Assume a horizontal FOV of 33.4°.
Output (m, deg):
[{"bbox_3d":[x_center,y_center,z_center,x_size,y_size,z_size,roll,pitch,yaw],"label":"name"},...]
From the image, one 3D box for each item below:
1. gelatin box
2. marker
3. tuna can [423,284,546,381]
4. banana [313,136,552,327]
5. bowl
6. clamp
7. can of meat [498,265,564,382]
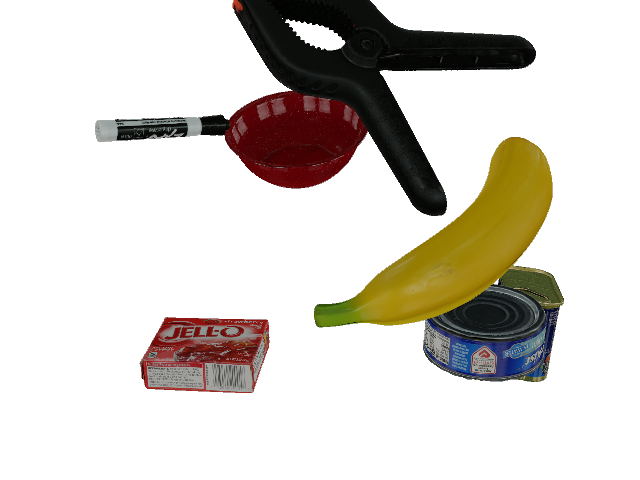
[{"bbox_3d":[-0.090,0.089,0.848,0.089,0.030,0.073,1,23,8],"label":"gelatin box"},{"bbox_3d":[-0.138,-0.100,0.946,0.120,0.020,0.020,-6,3,-25],"label":"marker"},{"bbox_3d":[0.116,0.063,0.754,0.086,0.034,0.086,0,25,0],"label":"tuna can"},{"bbox_3d":[0.080,-0.009,0.559,0.070,0.037,0.197,18,39,35],"label":"banana"},{"bbox_3d":[-0.026,-0.107,1.206,0.162,0.055,0.162,-3,38,2],"label":"bowl"},{"bbox_3d":[0.029,-0.114,0.723,0.210,0.164,0.036,24,-31,3],"label":"clamp"},{"bbox_3d":[0.200,0.081,1.054,0.057,0.084,0.102,7,17,1],"label":"can of meat"}]
